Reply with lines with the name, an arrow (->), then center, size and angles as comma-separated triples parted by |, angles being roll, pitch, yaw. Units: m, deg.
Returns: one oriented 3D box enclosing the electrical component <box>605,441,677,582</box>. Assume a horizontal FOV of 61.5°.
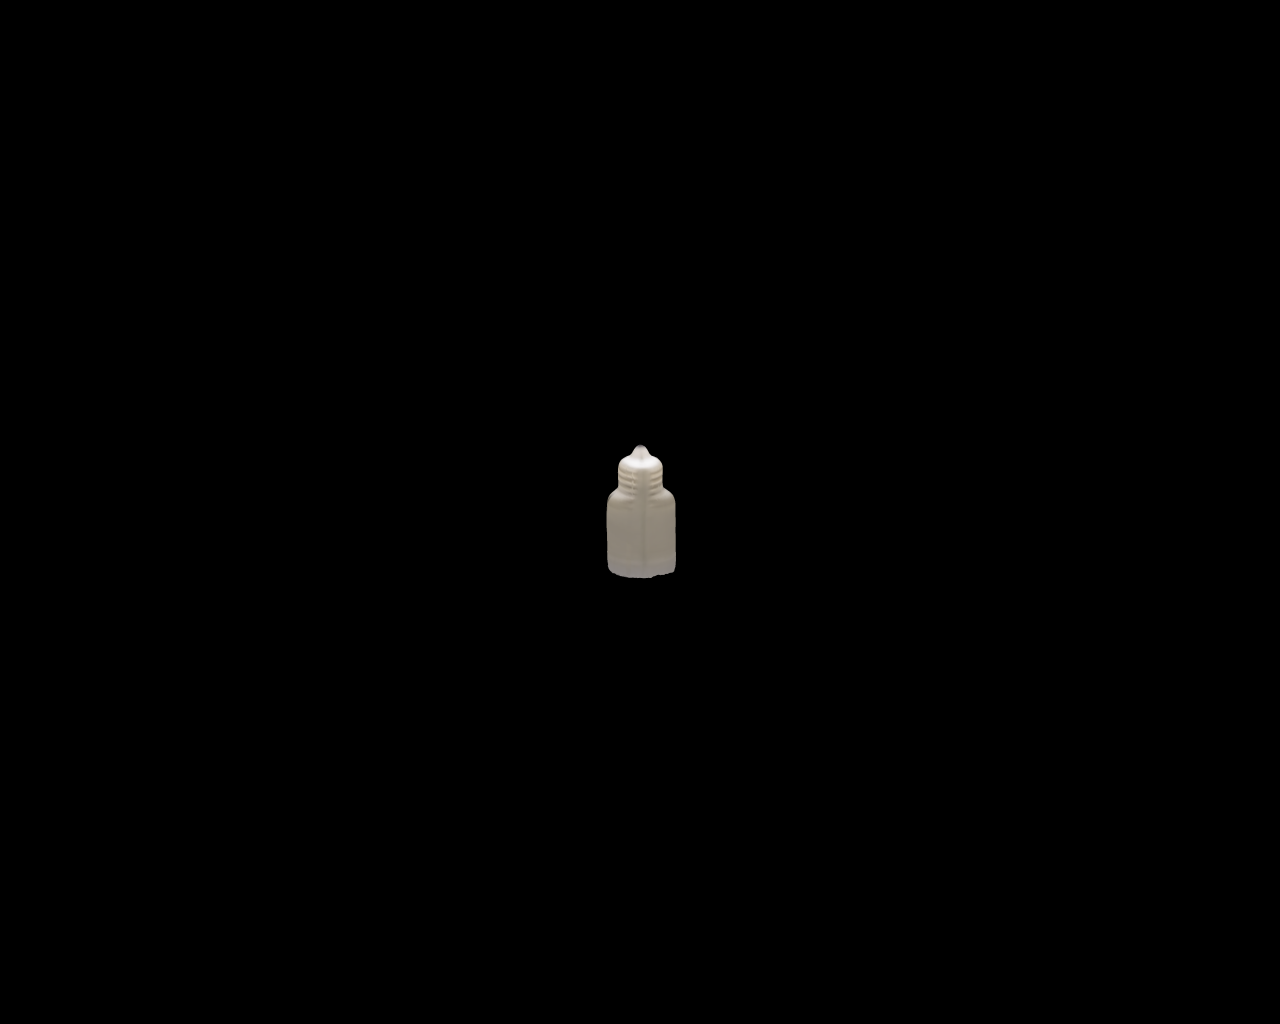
electrical component -> 0.001, -0.003, 0.650 | 0.043, 0.080, 0.043 | 0, 15, 0
